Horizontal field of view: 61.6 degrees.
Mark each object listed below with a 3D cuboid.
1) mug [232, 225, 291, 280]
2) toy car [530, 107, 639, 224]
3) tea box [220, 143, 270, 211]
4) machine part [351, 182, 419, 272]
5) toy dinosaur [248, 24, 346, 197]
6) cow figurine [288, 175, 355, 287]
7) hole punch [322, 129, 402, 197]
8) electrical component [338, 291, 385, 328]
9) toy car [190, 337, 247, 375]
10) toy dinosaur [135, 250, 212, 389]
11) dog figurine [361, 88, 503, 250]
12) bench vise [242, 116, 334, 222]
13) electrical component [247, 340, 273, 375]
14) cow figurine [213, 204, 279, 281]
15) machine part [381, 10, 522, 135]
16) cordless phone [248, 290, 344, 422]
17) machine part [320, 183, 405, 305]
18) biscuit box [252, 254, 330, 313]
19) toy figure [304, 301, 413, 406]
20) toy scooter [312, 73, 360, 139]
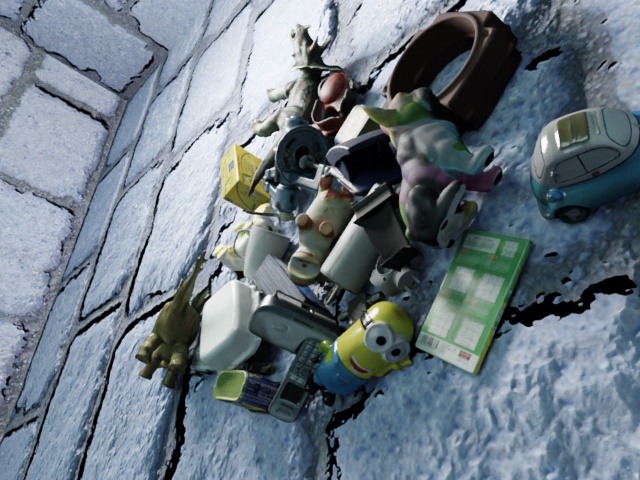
[{"bbox_3d":[-0.126,0.029,1.090,0.081,0.109,0.107,-173,100,-83],"label":"mug"},{"bbox_3d":[0.299,-0.094,0.600,0.162,0.103,0.109,-23,49,47],"label":"toy car"},{"bbox_3d":[-0.185,-0.150,1.313,0.068,0.098,0.170,-46,37,24],"label":"tea box"},{"bbox_3d":[0.096,-0.020,0.782,0.084,0.039,0.139,-29,54,14],"label":"machine part"},{"bbox_3d":[-0.050,-0.289,1.228,0.192,0.131,0.404,-10,64,51],"label":"toy dinosaur"},{"bbox_3d":[-0.002,-0.003,0.944,0.086,0.127,0.195,17,59,16],"label":"cow figurine"},{"bbox_3d":[0.077,-0.145,0.908,0.142,0.092,0.116,-25,35,-15],"label":"hole punch"},{"bbox_3d":[0.065,0.117,0.833,0.094,0.021,0.063,-34,42,35],"label":"electrical component"},{"bbox_3d":[-0.205,0.230,1.085,0.202,0.056,0.073,-15,54,48],"label":"toy car"},{"bbox_3d":[-0.304,0.182,1.141,0.471,0.105,0.198,-52,18,54],"label":"toy dinosaur"},{"bbox_3d":[0.137,-0.114,0.766,0.219,0.108,0.191,40,101,34],"label":"dog figurine"},{"bbox_3d":[-0.038,-0.130,1.066,0.241,0.129,0.223,29,102,56],"label":"bench vise"},{"bbox_3d":[-0.105,0.202,0.985,0.078,0.045,0.102,118,166,-60],"label":"electrical component"},{"bbox_3d":[-0.142,0.004,1.156,0.167,0.098,0.068,-49,24,-16],"label":"cow figurine"},{"bbox_3d":[0.205,-0.268,0.879,0.201,0.087,0.201,-60,33,4],"label":"machine part"},{"bbox_3d":[-0.059,0.185,0.845,0.184,0.146,0.089,-64,7,6],"label":"cordless phone"},{"bbox_3d":[0.075,-0.001,0.860,0.243,0.079,0.079,-59,32,4],"label":"machine part"},{"bbox_3d":[-0.057,0.098,0.980,0.063,0.059,0.203,-56,32,6],"label":"biscuit box"},{"bbox_3d":[0.054,0.159,0.764,0.180,0.082,0.089,-45,38,28],"label":"toy figure"},{"bbox_3d":[0.036,-0.268,1.123,0.135,0.075,0.184,16,82,57],"label":"toy scooter"}]
